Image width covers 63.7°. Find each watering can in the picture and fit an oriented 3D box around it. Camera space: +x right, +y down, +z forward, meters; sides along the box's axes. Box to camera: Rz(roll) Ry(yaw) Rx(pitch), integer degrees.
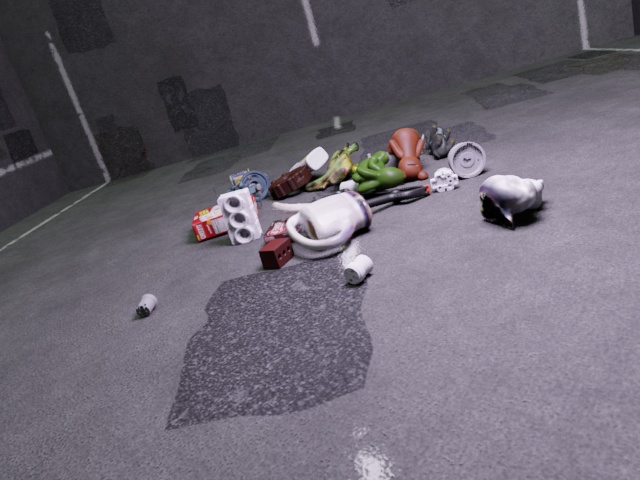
[{"bbox_3d":[0.004,-0.071,1.411,0.225,0.102,0.353,-21,30,-15],"label":"watering can"}]

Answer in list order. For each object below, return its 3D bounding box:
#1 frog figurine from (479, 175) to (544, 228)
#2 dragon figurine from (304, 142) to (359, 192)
[{"bbox_3d":[0.451,-0.111,1.182,0.160,0.122,0.137,-33,3,-12],"label":"frog figurine"},{"bbox_3d":[0.039,-0.261,1.945,0.244,0.121,0.411,-30,14,-14],"label":"dragon figurine"}]
